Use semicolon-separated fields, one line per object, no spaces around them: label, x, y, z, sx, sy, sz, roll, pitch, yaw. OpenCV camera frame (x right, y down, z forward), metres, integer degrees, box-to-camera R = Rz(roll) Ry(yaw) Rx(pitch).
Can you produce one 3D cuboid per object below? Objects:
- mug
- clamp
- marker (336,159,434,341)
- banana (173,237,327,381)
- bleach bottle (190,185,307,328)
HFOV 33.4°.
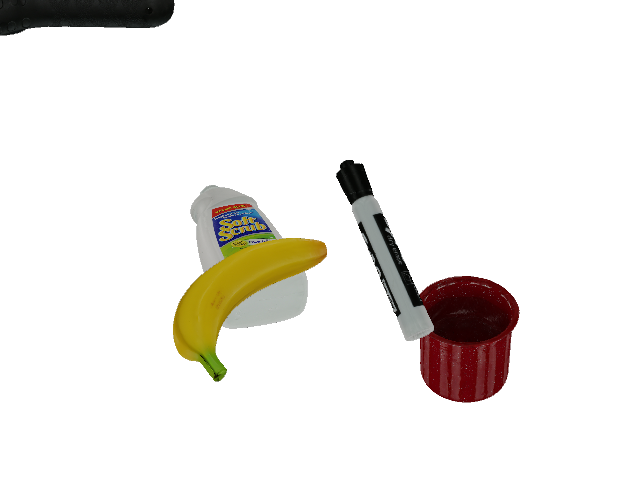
mug;0.132;0.085;0.981;0.093;0.081;0.117;-1;39;4
clamp;-0.175;-0.139;0.603;0.171;0.039;0.120;-6;23;-14
marker;0.038;0.004;0.658;0.020;0.121;0.020;-20;-18;-7
banana;-0.063;0.043;0.844;0.069;0.037;0.197;31;39;7
bleach bottle;-0.098;0.003;1.184;0.102;0.068;0.251;-7;29;-19
